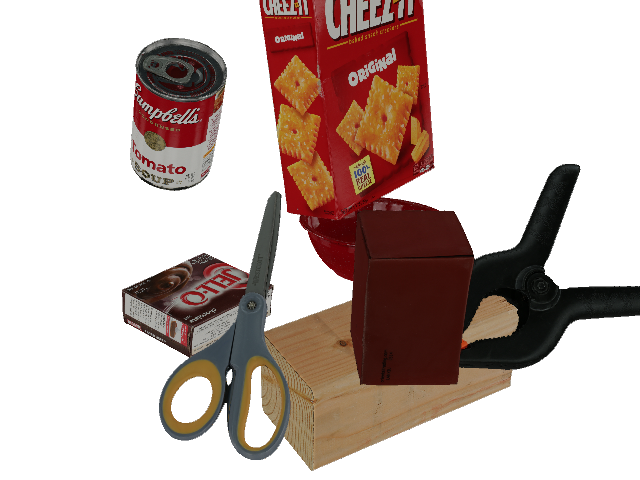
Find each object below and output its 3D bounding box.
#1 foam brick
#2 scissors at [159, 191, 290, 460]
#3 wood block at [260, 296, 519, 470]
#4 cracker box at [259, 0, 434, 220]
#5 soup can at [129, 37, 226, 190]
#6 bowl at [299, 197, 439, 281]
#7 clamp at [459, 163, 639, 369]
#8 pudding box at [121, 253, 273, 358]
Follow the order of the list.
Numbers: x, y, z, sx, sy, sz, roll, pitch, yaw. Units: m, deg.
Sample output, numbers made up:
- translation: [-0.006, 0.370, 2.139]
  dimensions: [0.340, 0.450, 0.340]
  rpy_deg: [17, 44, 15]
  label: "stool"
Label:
- translation: [0.044, 0.029, 0.544]
  dimensions: [0.053, 0.078, 0.051]
  rpy_deg: [1, 30, -5]
  label: "foam brick"
- translation: [-0.065, 0.056, 0.734]
  dimensions: [0.096, 0.202, 0.016]
  rpy_deg: [-9, -32, 2]
  label: "scissors"
- translation: [0.060, 0.103, 0.921]
  dimensions: [0.205, 0.090, 0.091]
  rpy_deg: [-17, 37, -25]
  label: "wood block"
- translation: [0.032, -0.145, 0.982]
  dimensions: [0.072, 0.214, 0.163]
  rpy_deg: [10, 26, 38]
  label: "cracker box"
- translation: [-0.112, -0.097, 0.829]
  dimensions: [0.068, 0.068, 0.102]
  rpy_deg: [0, -39, -14]
  label: "soup can"
- translation: [0.058, 0.004, 1.104]
  dimensions: [0.162, 0.055, 0.162]
  rpy_deg: [2, 20, -1]
  label: "bowl"
- translation: [0.153, 0.039, 0.716]
  dimensions: [0.171, 0.120, 0.039]
  rpy_deg: [-42, -14, -14]
  label: "clamp"
- translation: [-0.113, 0.058, 0.986]
  dimensions: [0.090, 0.039, 0.113]
  rpy_deg: [22, 33, 32]
  label: "pudding box"
